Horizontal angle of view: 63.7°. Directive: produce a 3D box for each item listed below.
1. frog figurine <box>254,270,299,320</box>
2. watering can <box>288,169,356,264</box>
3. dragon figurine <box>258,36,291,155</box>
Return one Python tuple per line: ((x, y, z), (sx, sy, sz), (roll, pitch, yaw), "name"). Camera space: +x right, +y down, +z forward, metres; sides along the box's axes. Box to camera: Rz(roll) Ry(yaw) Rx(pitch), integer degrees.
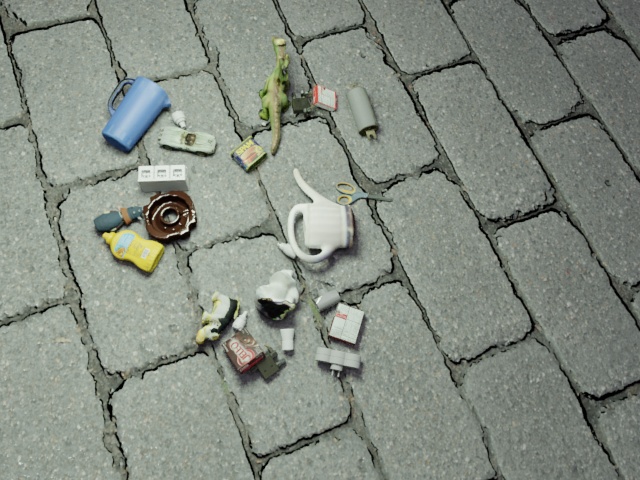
((-0.134, 0.167, 1.620), (0.137, 0.120, 0.163), (-2, 35, 2), "frog figurine")
((0.005, -0.086, 1.712), (0.224, 0.102, 0.354), (1, 65, -6), "watering can")
((-0.147, -0.527, 1.793), (0.122, 0.238, 0.417), (0, 68, -11), "dragon figurine")
